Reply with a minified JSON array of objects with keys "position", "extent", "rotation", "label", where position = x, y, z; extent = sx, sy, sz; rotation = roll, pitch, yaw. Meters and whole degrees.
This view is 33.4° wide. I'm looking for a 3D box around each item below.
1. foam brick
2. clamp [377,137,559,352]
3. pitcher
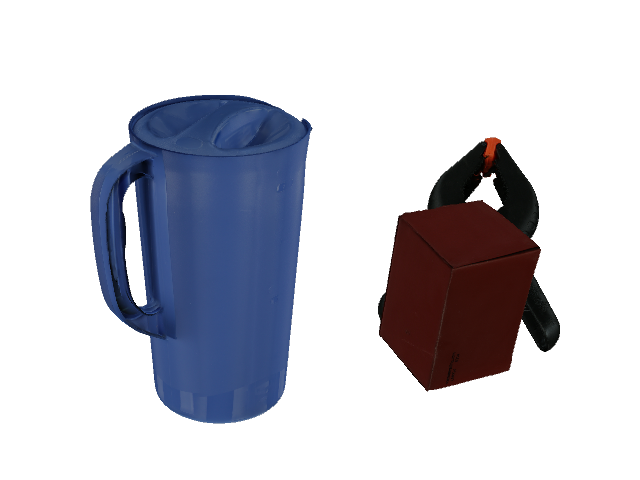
[{"position":[0.067,0.027,0.535],"extent":[0.052,0.078,0.051],"rotation":[-10,37,-25],"label":"foam brick"},{"position":[0.102,0.001,0.752],"extent":[0.120,0.171,0.039],"rotation":[4,-37,-1],"label":"clamp"},{"position":[-0.086,0.019,0.824],"extent":[0.149,0.243,0.145],"rotation":[3,26,2],"label":"pitcher"}]
